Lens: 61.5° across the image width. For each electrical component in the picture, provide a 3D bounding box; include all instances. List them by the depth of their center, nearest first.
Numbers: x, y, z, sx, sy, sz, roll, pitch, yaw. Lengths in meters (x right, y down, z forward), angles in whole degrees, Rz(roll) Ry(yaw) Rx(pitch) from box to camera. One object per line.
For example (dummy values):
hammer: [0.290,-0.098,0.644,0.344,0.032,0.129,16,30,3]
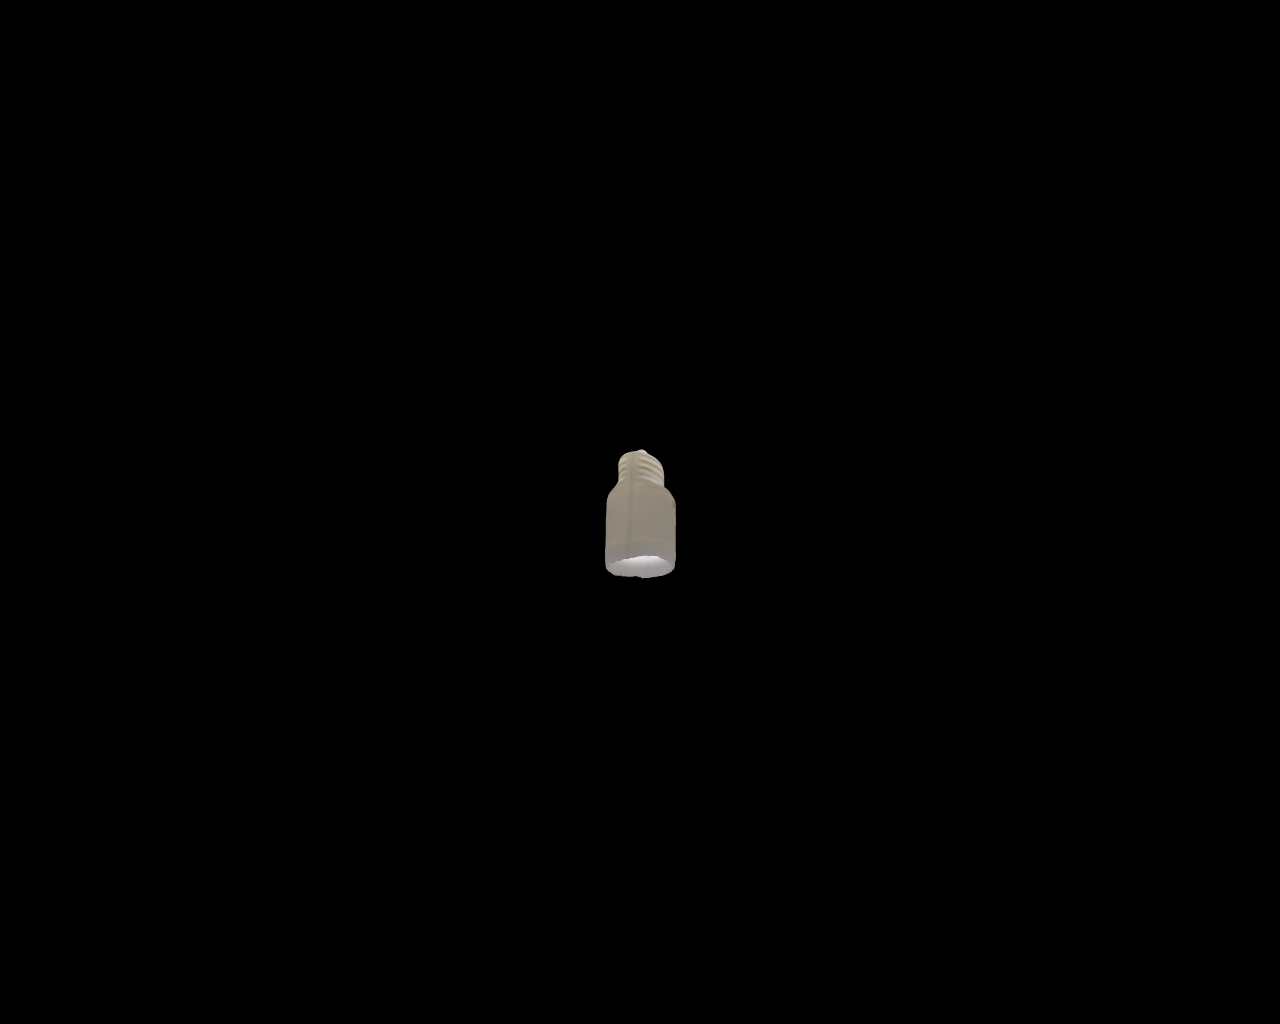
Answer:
electrical component: [0.001,-0.003,0.650,0.043,0.081,0.043,0,-23,0]
